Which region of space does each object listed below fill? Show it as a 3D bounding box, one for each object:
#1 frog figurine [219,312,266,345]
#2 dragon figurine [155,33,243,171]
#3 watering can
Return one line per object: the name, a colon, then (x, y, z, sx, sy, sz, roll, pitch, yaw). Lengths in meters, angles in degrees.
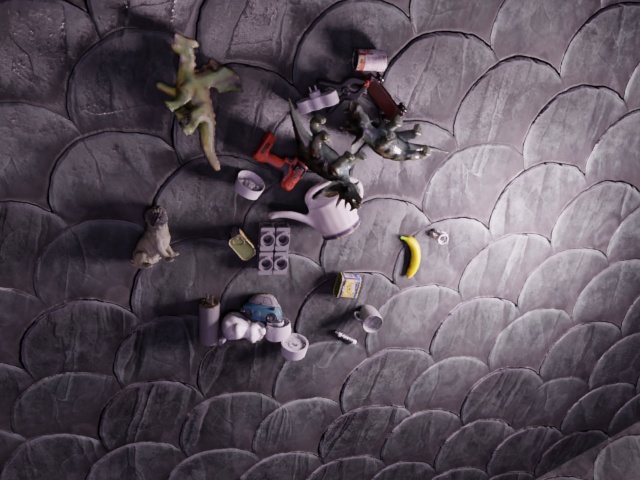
frog figurine: (-0.286, 0.325, 1.911, 0.159, 0.123, 0.137, -8, -3, 14)
dragon figurine: (-0.347, -0.440, 1.596, 0.243, 0.403, 0.124, -36, 28, -6)
watering can: (0.006, -0.092, 1.827, 0.348, 0.220, 0.105, -27, 26, -4)
